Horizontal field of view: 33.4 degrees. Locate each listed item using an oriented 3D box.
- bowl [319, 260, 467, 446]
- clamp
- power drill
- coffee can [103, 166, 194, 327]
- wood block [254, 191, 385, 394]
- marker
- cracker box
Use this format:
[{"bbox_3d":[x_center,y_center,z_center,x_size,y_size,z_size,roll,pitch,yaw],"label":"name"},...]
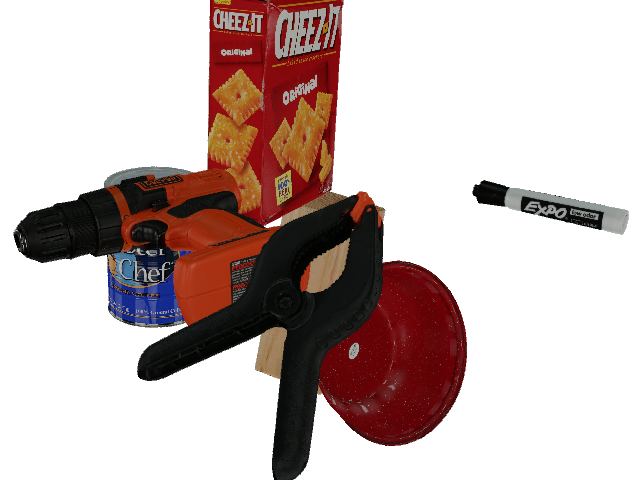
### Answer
[{"bbox_3d":[0.045,0.095,0.917,0.162,0.162,0.055,0,-8,44],"label":"bowl"},{"bbox_3d":[-0.012,0.052,0.618,0.120,0.171,0.039,42,-5,20],"label":"clamp"},{"bbox_3d":[-0.110,0.001,0.780,0.184,0.057,0.188,-17,28,-30],"label":"power drill"},{"bbox_3d":[-0.171,0.005,1.108,0.103,0.140,0.103,2,22,-1],"label":"coffee can"},{"bbox_3d":[-0.001,0.055,1.220,0.090,0.206,0.090,18,19,21],"label":"wood block"},{"bbox_3d":[0.175,-0.027,0.822,0.121,0.020,0.020,15,7,27],"label":"marker"},{"bbox_3d":[-0.042,-0.137,1.053,0.072,0.214,0.164,12,20,23],"label":"cracker box"}]
